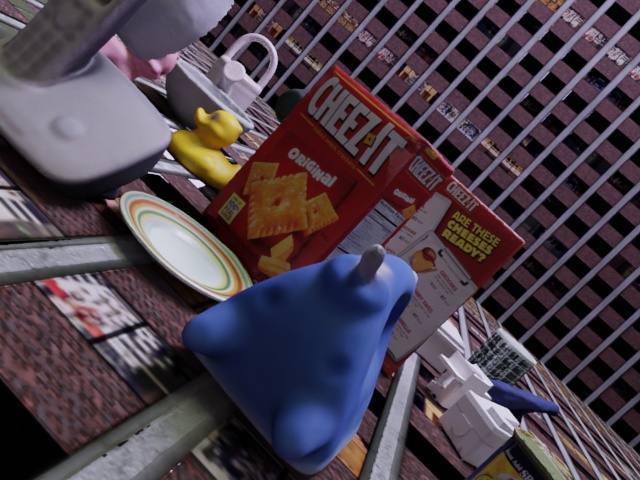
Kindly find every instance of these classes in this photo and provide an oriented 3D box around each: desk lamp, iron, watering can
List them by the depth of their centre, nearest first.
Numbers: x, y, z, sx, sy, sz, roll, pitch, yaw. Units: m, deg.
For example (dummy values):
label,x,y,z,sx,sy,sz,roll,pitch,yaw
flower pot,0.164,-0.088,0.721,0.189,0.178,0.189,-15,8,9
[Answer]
label,x,y,z,sx,sy,sz,roll,pitch,yaw
iron,0.020,0.062,0.416,0.118,0.141,0.259,45,10,15
desk lamp,-0.209,-0.224,0.509,0.204,0.213,0.117,33,14,-45
watering can,-0.158,-0.301,1.086,0.101,0.194,0.172,37,11,-30

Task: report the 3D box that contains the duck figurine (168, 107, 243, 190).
label,x,y,z,sx,sy,sz,roll,pitch,yaw
duck figurine,-0.136,-0.125,0.748,0.104,0.086,0.077,42,10,-5

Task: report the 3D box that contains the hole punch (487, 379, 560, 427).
label,x,y,z,sx,sy,sz,roll,pitch,yaw
hole punch,0.272,0.234,0.817,0.109,0.091,0.100,30,16,-52

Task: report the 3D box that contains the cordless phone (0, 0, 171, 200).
label,x,y,z,sx,sy,sz,roll,pitch,yaw
cordless phone,-0.155,-0.133,0.421,0.147,0.185,0.094,44,10,10

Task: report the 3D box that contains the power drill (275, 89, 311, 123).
label,x,y,z,sx,sy,sz,roll,pitch,yaw
power drill,-0.021,-0.126,0.847,0.075,0.208,0.230,47,11,22

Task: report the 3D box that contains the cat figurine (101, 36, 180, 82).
label,x,y,z,sx,sy,sz,roll,pitch,yaw
cat figurine,-0.245,-0.249,0.752,0.128,0.117,0.067,33,14,-45

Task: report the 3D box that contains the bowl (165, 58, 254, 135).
label,x,y,z,sx,sy,sz,roll,pitch,yaw
bowl,-0.194,-0.218,0.943,0.168,0.074,0.167,41,10,-9
